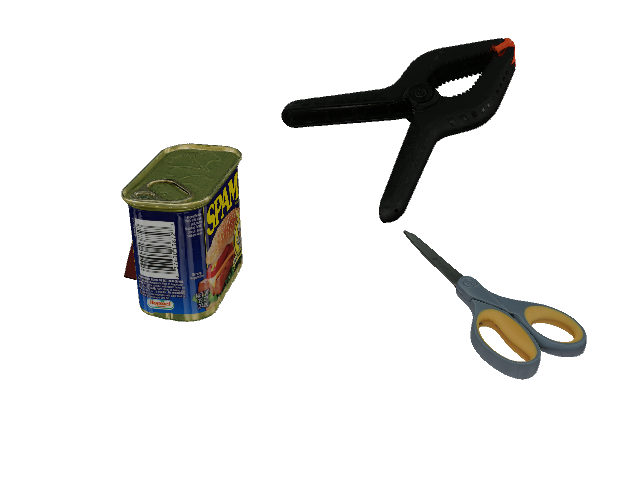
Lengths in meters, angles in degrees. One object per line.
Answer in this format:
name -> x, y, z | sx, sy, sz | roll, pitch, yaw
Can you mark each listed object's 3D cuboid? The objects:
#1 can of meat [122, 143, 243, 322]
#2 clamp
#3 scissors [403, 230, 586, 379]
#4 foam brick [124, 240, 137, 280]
can of meat -> -0.086, -0.006, 0.698 | 0.057, 0.084, 0.102 | 4, 26, 11
clamp -> 0.090, -0.108, 0.928 | 0.210, 0.165, 0.036 | -27, -37, -9
scissors -> 0.138, 0.042, 0.841 | 0.096, 0.016, 0.202 | -2, 31, -13
foam brick -> -0.155, 0.014, 1.086 | 0.078, 0.051, 0.053 | 15, 26, -7
